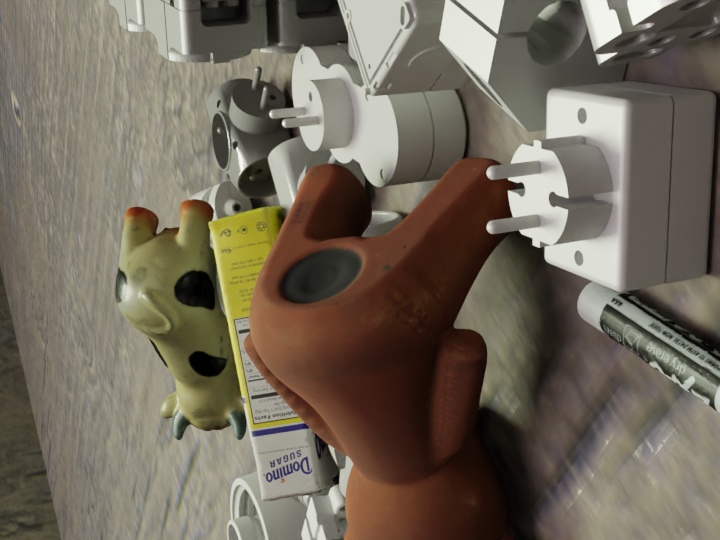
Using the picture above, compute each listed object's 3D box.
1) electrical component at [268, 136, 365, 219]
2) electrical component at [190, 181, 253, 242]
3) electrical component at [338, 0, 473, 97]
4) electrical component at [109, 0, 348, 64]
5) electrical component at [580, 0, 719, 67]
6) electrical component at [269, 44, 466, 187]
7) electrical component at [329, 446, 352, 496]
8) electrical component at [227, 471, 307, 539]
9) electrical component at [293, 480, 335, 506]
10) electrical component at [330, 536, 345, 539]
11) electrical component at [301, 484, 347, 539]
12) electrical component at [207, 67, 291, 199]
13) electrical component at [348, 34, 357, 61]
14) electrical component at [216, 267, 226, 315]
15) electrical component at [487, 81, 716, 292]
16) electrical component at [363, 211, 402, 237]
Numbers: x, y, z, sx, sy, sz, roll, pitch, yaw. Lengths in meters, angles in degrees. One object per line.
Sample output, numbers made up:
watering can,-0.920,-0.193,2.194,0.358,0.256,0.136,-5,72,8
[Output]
electrical component,-0.021,-0.046,0.642,0.079,0.043,0.077,130,127,-61
electrical component,-0.108,-0.046,0.847,0.081,0.043,0.043,175,87,-67
electrical component,0.026,-0.134,0.477,0.061,0.061,0.096,129,129,-60
electrical component,-0.086,-0.176,0.665,0.186,0.105,0.060,-139,44,-57
electrical component,0.096,-0.104,0.331,0.078,0.058,0.057,155,102,-67
electrical component,-0.010,-0.082,0.564,0.138,0.074,0.052,-138,45,-56
electrical component,0.007,0.112,0.635,0.077,0.043,0.079,-131,38,-51
electrical component,-0.066,0.203,0.817,0.108,0.060,0.108,171,90,-67
electrical component,-0.038,0.144,0.756,0.078,0.040,0.040,-135,42,-54
electrical component,0.011,0.197,0.634,0.061,0.062,0.096,104,149,-43
electrical component,-0.012,0.182,0.704,0.055,0.048,0.066,-111,25,-43
electrical component,-0.073,-0.104,0.742,0.079,0.044,0.077,110,144,-50
electrical component,0.011,-0.132,0.544,0.040,0.040,0.046,-128,31,-49
electrical component,-0.070,0.009,0.761,0.048,0.055,0.066,137,122,-63
electrical component,0.078,-0.029,0.376,0.047,0.077,0.065,-150,55,-62
electrical component,0.000,0.000,0.594,0.078,0.058,0.057,-159,60,-64
